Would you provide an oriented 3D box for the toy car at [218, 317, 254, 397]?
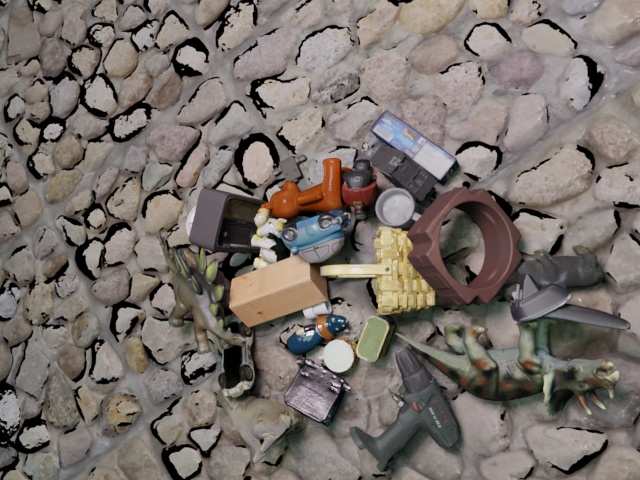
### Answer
[{"bbox_3d":[-0.193,0.269,1.251,0.073,0.056,0.202,-24,47,17],"label":"toy car"}]

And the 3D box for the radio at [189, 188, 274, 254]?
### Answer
[{"bbox_3d":[-0.195,-0.039,1.228,0.073,0.229,0.131,19,95,24],"label":"radio"}]

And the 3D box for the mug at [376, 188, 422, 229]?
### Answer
[{"bbox_3d":[0.184,-0.059,1.156,0.110,0.107,0.080,20,91,22],"label":"mug"}]

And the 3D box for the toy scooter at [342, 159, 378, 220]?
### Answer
[{"bbox_3d":[0.091,-0.095,1.175,0.075,0.184,0.135,0,110,10],"label":"toy scooter"}]

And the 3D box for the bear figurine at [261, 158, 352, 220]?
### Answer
[{"bbox_3d":[-0.031,-0.110,1.238,0.196,0.120,0.132,0,81,25],"label":"bear figurine"}]

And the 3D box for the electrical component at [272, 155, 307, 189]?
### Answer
[{"bbox_3d":[-0.069,-0.168,1.304,0.094,0.021,0.063,-27,77,15],"label":"electrical component"}]

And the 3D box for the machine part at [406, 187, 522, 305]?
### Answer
[{"bbox_3d":[0.285,0.013,1.066,0.201,0.087,0.201,47,72,-11],"label":"machine part"}]

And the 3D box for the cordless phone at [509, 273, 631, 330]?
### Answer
[{"bbox_3d":[0.444,0.123,0.964,0.184,0.146,0.088,13,88,15],"label":"cordless phone"}]

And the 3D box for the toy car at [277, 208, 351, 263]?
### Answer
[{"bbox_3d":[-0.002,-0.004,1.158,0.162,0.109,0.102,-15,96,27],"label":"toy car"}]

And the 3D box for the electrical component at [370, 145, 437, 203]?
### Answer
[{"bbox_3d":[0.184,-0.139,1.151,0.058,0.134,0.115,-51,29,6],"label":"electrical component"}]

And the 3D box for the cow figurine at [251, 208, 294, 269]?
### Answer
[{"bbox_3d":[-0.105,0.004,1.236,0.098,0.167,0.068,12,46,11],"label":"cow figurine"}]

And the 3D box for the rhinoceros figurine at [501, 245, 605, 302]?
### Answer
[{"bbox_3d":[0.458,0.073,1.071,0.190,0.073,0.112,-16,91,16],"label":"rhinoceros figurine"}]

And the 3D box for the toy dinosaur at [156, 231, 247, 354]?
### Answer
[{"bbox_3d":[-0.296,0.117,1.267,0.472,0.105,0.198,29,120,46],"label":"toy dinosaur"}]

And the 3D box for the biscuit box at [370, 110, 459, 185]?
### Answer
[{"bbox_3d":[0.208,-0.205,1.187,0.203,0.062,0.059,41,99,19],"label":"biscuit box"}]

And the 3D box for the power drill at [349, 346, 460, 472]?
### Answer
[{"bbox_3d":[0.162,0.356,1.100,0.207,0.086,0.232,-39,99,-4],"label":"power drill"}]

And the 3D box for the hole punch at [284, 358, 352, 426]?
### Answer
[{"bbox_3d":[-0.007,0.346,1.209,0.142,0.092,0.116,23,66,23],"label":"hole punch"}]

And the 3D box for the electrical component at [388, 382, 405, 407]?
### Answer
[{"bbox_3d":[0.197,0.318,1.149,0.078,0.045,0.102,39,98,20],"label":"electrical component"}]

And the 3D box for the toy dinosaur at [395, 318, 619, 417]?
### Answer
[{"bbox_3d":[0.360,0.256,1.066,0.405,0.131,0.192,-9,81,25],"label":"toy dinosaur"}]

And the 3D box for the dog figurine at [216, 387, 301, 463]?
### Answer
[{"bbox_3d":[-0.150,0.376,1.212,0.191,0.121,0.172,48,121,17],"label":"dog figurine"}]

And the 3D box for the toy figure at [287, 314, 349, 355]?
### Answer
[{"bbox_3d":[-0.004,0.209,1.223,0.154,0.064,0.058,-32,61,15],"label":"toy figure"}]
